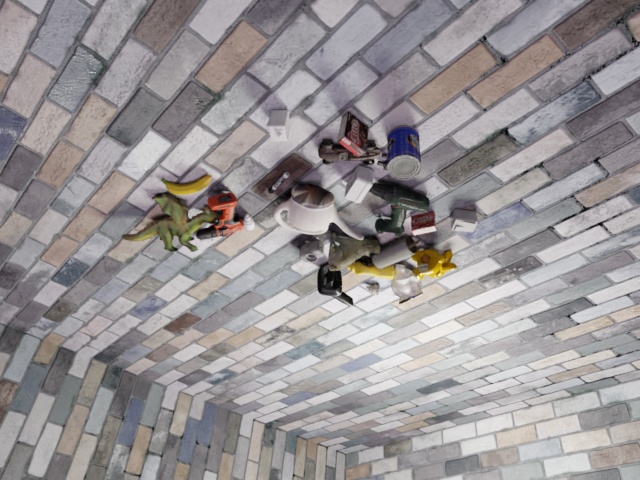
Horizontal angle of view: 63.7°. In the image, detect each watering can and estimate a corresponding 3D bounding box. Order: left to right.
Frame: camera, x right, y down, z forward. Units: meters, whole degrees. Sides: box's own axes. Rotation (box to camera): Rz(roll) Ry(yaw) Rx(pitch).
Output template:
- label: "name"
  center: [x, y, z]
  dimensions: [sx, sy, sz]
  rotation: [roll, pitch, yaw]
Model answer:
- label: "watering can"
  center: [0.006, -0.094, 1.861]
  dimensions: [0.347, 0.106, 0.219]
  rotation: [9, 140, -3]

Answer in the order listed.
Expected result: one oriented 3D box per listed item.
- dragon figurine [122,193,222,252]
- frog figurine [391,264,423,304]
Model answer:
- label: "dragon figurine"
  center: [-0.583, -0.079, 1.985]
  dimensions: [0.410, 0.125, 0.237]
  rotation: [3, 122, 1]
- label: "frog figurine"
  center: [0.353, 0.169, 2.159]
  dimensions: [0.136, 0.124, 0.159]
  rotation: [-22, 97, 41]
